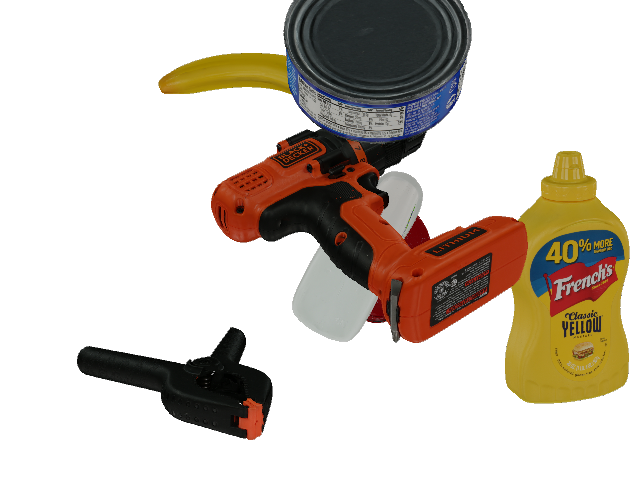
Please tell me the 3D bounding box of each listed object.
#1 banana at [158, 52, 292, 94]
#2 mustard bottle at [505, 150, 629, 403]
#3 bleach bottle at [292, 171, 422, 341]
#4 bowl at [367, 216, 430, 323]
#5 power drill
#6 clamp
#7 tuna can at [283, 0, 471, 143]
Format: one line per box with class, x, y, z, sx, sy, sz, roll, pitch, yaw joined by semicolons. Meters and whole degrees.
banana;-0.074;-0.172;1.135;0.198;0.037;0.069;10;44;19
mustard bottle;0.191;0.026;0.823;0.096;0.192;0.058;-7;15;-12
bleach bottle;0.051;-0.001;1.037;0.068;0.103;0.250;29;26;5
bowl;0.079;0.013;1.231;0.161;0.162;0.055;0;-7;-43
power drill;0.046;-0.021;0.722;0.184;0.057;0.188;-30;44;-27
clamp;-0.095;0.119;0.929;0.164;0.036;0.210;-9;17;-36
tuna can;0.026;-0.087;0.499;0.086;0.086;0.034;0;-32;1
